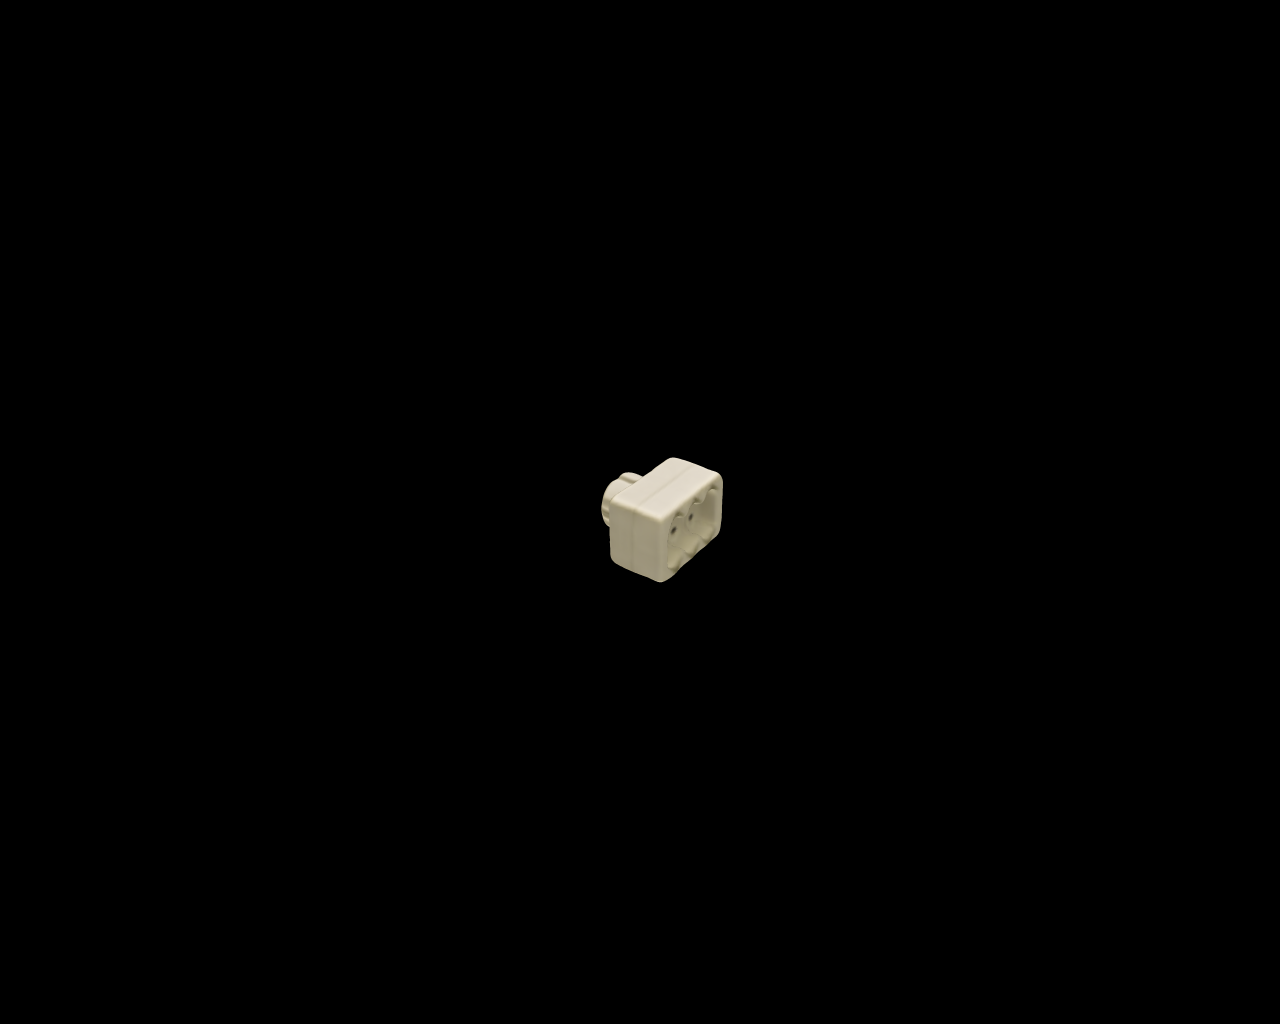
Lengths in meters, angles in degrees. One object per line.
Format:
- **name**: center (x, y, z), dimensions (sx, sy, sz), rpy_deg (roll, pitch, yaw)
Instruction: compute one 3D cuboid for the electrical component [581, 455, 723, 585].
- **electrical component**: center (0.001, -0.003, 0.650), dimensions (0.077, 0.047, 0.066), rpy_deg (22, 40, 30)
